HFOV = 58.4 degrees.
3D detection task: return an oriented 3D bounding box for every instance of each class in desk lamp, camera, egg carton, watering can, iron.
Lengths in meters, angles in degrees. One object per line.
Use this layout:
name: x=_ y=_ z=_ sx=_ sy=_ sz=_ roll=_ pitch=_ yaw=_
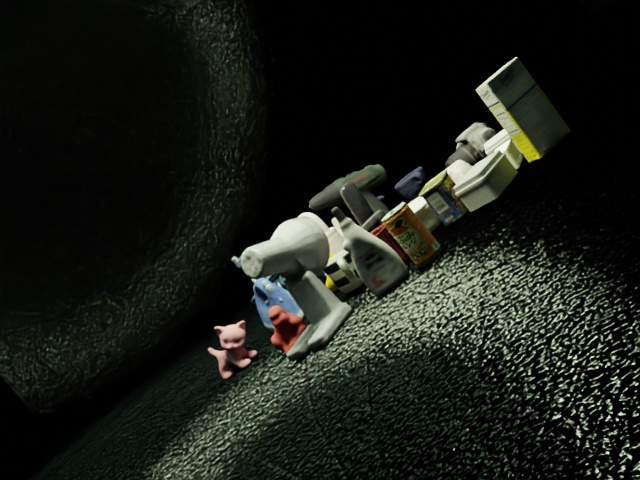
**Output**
desk lamp: x=-0.040 y=0.076 z=1.066 sx=0.117 sy=0.213 sz=0.204 roll=-36 pitch=5 yaw=34
camera: x=0.373 y=-0.219 z=1.437 sx=0.137 sy=0.101 sz=0.143 roll=-39 pitch=4 yaw=-2
egg carton: x=0.299 y=-0.125 z=1.273 sx=0.107 sy=0.069 sz=0.150 roll=-38 pitch=4 yaw=11
watering can: x=0.013 y=0.006 z=1.515 sx=0.100 sy=0.194 sz=0.173 roll=-37 pitch=5 yaw=30
iron: x=-0.116 y=0.149 z=1.462 sx=0.119 sy=0.141 sz=0.258 roll=-40 pitch=4 yaw=-14

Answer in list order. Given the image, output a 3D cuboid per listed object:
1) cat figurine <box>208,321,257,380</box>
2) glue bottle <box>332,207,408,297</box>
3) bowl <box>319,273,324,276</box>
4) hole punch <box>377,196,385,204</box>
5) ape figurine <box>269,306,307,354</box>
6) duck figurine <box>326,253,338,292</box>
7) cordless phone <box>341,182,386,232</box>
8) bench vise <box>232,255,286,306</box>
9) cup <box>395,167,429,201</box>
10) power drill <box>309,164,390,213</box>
cat figurine: x=-0.214 y=0.252 z=1.362 sx=0.127 sy=0.118 sz=0.067 roll=-37 pitch=5 yaw=28
glue bottle: x=0.076 y=0.012 z=1.010 sx=0.078 sy=0.173 sz=0.037 roll=-38 pitch=4 yaw=8
bowl: x=0.032 y=0.054 z=1.666 sx=0.167 sy=0.075 sz=0.167 roll=-39 pitch=4 yaw=4
hole punch: x=0.161 y=-0.064 z=1.708 sx=0.109 sy=0.091 sz=0.101 roll=-43 pitch=6 yaw=-42
ape figurine: x=-0.069 y=0.172 z=1.139 sx=0.077 sy=0.092 sz=0.076 roll=-37 pitch=5 yaw=23
duck figurine: x=0.032 y=0.071 z=1.398 sx=0.077 sy=0.086 sz=0.105 roll=-37 pitch=4 yaw=24
cordless phone: x=0.093 y=-0.041 z=1.384 sx=0.094 sy=0.185 sz=0.148 roll=-35 pitch=6 yaw=43
bench vise: x=-0.145 y=0.103 z=1.678 sx=0.207 sy=0.220 sz=0.121 roll=-38 pitch=4 yaw=14
cup: x=0.266 y=-0.137 z=1.527 sx=0.092 sy=0.095 sz=0.117 roll=-40 pitch=4 yaw=-13
power drill: x=0.114 y=-0.090 z=1.568 sx=0.230 sy=0.208 sz=0.075 roll=-40 pitch=4 yaw=-10
